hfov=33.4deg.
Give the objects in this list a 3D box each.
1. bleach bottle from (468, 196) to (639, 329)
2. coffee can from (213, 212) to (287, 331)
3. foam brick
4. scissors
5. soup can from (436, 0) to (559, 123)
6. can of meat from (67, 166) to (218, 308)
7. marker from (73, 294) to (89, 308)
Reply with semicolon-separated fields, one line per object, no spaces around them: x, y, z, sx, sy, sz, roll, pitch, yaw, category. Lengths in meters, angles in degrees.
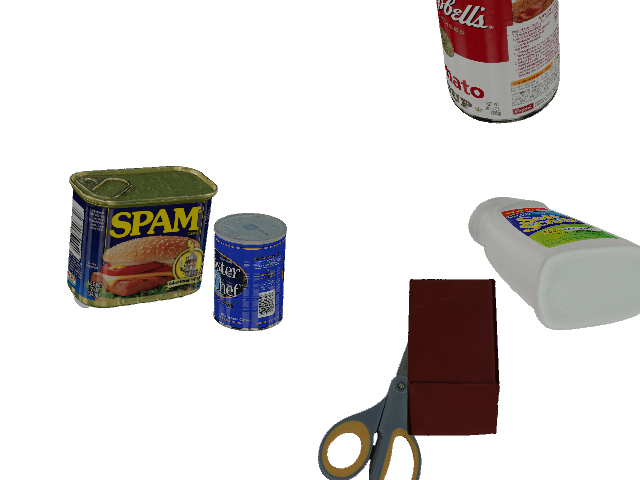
0.188;0.006;0.950;0.102;0.068;0.251;-6;16;-12;bleach bottle
-0.101;0.044;1.523;0.103;0.140;0.103;2;23;-1;coffee can
0.076;0.067;0.618;0.051;0.078;0.053;1;-42;6;foam brick
0.050;0.134;0.930;0.096;0.201;0.016;5;-31;0;scissors
0.101;-0.125;0.604;0.068;0.068;0.102;0;-36;13;soup can
-0.130;-0.003;0.767;0.101;0.084;0.058;-6;27;-33;can of meat
-0.181;0.026;0.975;0.020;0.020;0.121;0;24;28;marker
